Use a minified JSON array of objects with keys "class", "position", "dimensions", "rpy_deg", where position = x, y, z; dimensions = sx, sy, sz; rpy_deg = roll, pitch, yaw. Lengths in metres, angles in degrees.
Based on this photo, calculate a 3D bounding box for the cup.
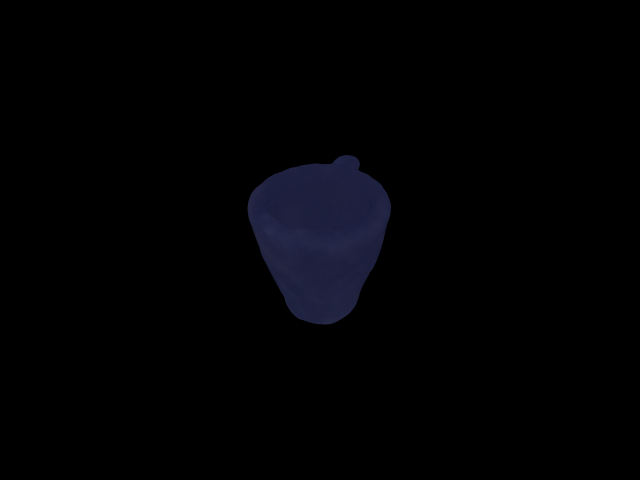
[{"class":"cup","position":[0.004,0.001,0.400],"dimensions":[0.091,0.095,0.118],"rpy_deg":[11,39,14]}]
